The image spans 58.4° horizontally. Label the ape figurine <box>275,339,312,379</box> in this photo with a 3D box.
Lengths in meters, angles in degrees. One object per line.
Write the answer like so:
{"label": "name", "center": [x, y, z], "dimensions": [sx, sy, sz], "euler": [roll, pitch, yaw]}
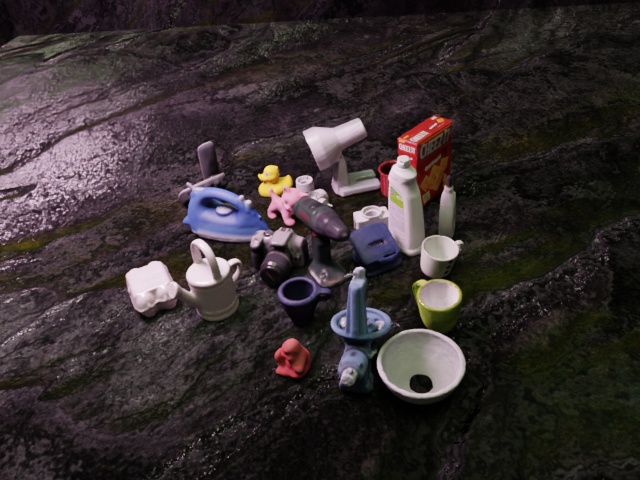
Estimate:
{"label": "ape figurine", "center": [-0.055, 0.235, 1.154], "dimensions": [0.076, 0.092, 0.077], "euler": [-19, 39, -15]}

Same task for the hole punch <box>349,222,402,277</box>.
{"label": "hole punch", "center": [0.137, 0.021, 1.400], "dimensions": [0.109, 0.091, 0.100], "euler": [-21, 40, -17]}

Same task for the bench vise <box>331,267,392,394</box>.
{"label": "bench vise", "center": [0.084, 0.175, 1.104], "dimensions": [0.121, 0.220, 0.207], "euler": [-7, 38, 0]}

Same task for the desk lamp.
{"label": "desk lamp", "center": [0.062, -0.240, 1.646], "dimensions": [0.203, 0.214, 0.117], "euler": [-12, 38, -7]}

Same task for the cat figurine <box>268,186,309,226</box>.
{"label": "cat figurine", "center": [-0.091, -0.108, 1.579], "dimensions": [0.127, 0.118, 0.067], "euler": [21, 46, 31]}

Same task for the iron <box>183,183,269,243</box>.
{"label": "iron", "center": [-0.249, -0.081, 1.550], "dimensions": [0.257, 0.142, 0.119], "euler": [10, 41, 20]}

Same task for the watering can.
{"label": "watering can", "center": [-0.254, 0.087, 1.291], "dimensions": [0.100, 0.194, 0.173], "euler": [15, 43, 26]}

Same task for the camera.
{"label": "camera", "center": [-0.114, 0.038, 1.409], "dimensions": [0.143, 0.101, 0.137], "euler": [6, 40, 17]}

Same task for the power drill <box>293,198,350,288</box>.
{"label": "power drill", "center": [0.012, 0.005, 1.344], "dimensions": [0.076, 0.209, 0.228], "euler": [-23, 40, -19]}

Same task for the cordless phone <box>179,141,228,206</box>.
{"label": "cordless phone", "center": [-0.351, -0.190, 1.670], "dimensions": [0.148, 0.185, 0.093], "euler": [-32, 44, -28]}

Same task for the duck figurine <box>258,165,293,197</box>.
{"label": "duck figurine", "center": [-0.136, -0.183, 1.709], "dimensions": [0.104, 0.086, 0.077], "euler": [-13, 38, -7]}

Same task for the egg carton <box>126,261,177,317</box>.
{"label": "egg carton", "center": [-0.406, 0.116, 1.381], "dimensions": [0.107, 0.069, 0.150], "euler": [-22, 40, -19]}

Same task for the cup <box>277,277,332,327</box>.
{"label": "cup", "center": [-0.029, 0.142, 1.266], "dimensions": [0.117, 0.095, 0.091], "euler": [-3, 38, 5]}

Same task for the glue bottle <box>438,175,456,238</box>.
{"label": "glue bottle", "center": [0.323, -0.089, 1.444], "dimensions": [0.037, 0.173, 0.078], "euler": [7, 40, 18]}

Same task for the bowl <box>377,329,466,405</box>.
{"label": "bowl", "center": [0.194, 0.256, 1.102], "dimensions": [0.167, 0.075, 0.167], "euler": [-4, 38, 4]}
